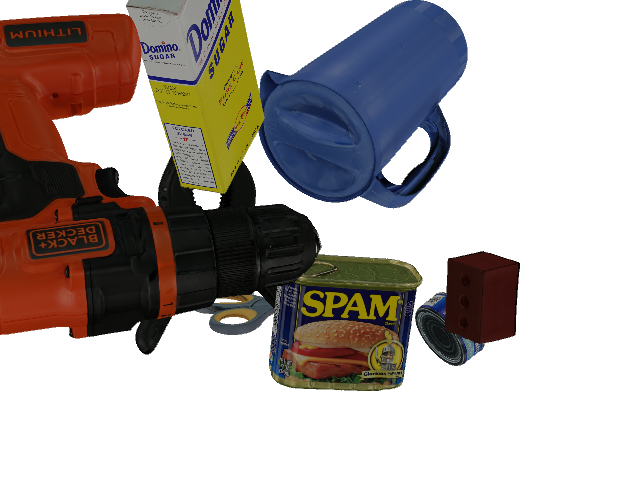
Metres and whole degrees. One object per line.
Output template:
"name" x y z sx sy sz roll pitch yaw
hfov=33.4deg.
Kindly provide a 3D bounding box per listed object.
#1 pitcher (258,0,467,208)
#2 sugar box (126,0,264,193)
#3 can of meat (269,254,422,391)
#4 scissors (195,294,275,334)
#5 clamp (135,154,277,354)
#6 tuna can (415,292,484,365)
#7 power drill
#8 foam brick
"pitcher" 0.062 -0.145 1.092 0.145 0.149 0.242 8 37 34
"sugar box" -0.087 -0.129 0.793 0.048 0.093 0.176 11 -38 15
"can of meat" 0.015 0.059 0.762 0.102 0.084 0.057 4 16 -10
"scissors" -0.044 0.080 1.202 0.201 0.016 0.096 3 25 -8
"clamp" -0.090 -0.006 0.967 0.164 0.210 0.036 0 0 -33
"tuna can" 0.152 0.106 1.267 0.033 0.086 0.086 -35 15 -23
"power drill" -0.109 -0.037 0.530 0.184 0.188 0.057 -7 -43 -18
"foam brick" 0.159 0.056 1.056 0.051 0.078 0.053 -12 19 -35
